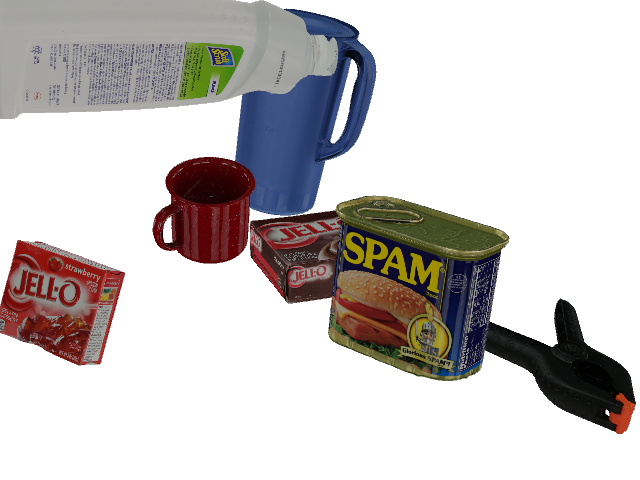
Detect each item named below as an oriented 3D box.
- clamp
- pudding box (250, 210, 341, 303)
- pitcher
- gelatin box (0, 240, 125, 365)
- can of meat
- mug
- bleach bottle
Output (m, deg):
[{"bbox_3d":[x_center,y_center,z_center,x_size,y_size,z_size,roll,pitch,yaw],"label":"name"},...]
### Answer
[{"bbox_3d":[0.217,0.102,0.926,0.120,0.039,0.172,-19,39,-29],"label":"clamp"},{"bbox_3d":[0.010,0.009,0.845,0.113,0.039,0.090,-6,25,-21],"label":"pudding box"},{"bbox_3d":[-0.030,-0.155,1.316,0.144,0.243,0.149,5,23,-16],"label":"pitcher"},{"bbox_3d":[-0.198,0.046,0.803,0.089,0.073,0.030,18,4,25],"label":"gelatin box"},{"bbox_3d":[0.054,0.028,0.635,0.102,0.084,0.057,20,23,35],"label":"can of meat"},{"bbox_3d":[-0.125,-0.025,1.121,0.117,0.081,0.093,-28,48,-36],"label":"mug"},{"bbox_3d":[-0.113,-0.137,0.794,0.250,0.068,0.103,0,-34,-16],"label":"bleach bottle"}]
